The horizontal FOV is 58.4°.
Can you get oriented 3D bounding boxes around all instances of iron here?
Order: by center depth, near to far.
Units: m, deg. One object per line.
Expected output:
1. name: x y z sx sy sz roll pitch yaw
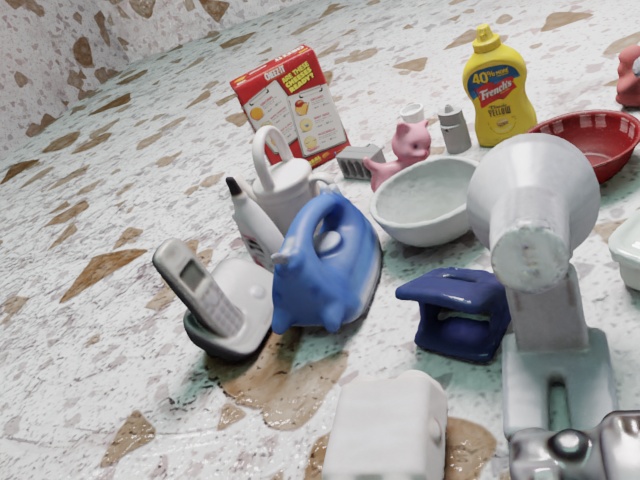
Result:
1. iron: 0.007 0.003 0.767 0.118 0.142 0.258 -7 36 28

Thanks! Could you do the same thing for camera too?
1. camera: 0.202 0.193 0.381 0.142 0.101 0.137 -10 34 23

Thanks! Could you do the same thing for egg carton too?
1. egg carton: 0.062 0.187 0.520 0.107 0.069 0.150 -11 34 22

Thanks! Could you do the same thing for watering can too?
1. watering can: -0.062 -0.084 0.895 0.172 0.194 0.101 -19 32 11

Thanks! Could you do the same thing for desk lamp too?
1. desk lamp: 0.199 0.035 0.511 0.117 0.214 0.203 -10 34 24

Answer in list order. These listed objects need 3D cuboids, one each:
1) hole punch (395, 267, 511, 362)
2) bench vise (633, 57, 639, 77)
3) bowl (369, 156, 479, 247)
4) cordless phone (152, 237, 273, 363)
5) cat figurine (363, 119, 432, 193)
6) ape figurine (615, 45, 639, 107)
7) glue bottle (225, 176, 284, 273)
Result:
1. hole punch: 0.149 0.063 0.624 0.108 0.091 0.101 7 44 42
2. bench vise: 0.527 -0.283 0.747 0.207 0.220 0.121 -28 31 -4
3. bowl: 0.157 -0.042 0.791 0.167 0.075 0.167 -18 32 12
4. cordless phone: -0.133 0.054 0.748 0.094 0.185 0.148 -9 35 26
5. cat figurine: 0.128 -0.134 0.908 0.128 0.118 0.067 -25 31 1
6. ape figurine: 0.473 -0.249 0.861 0.078 0.092 0.076 -35 32 -15
7. glue bottle: -0.097 -0.022 0.847 0.077 0.173 0.037 11 47 45
